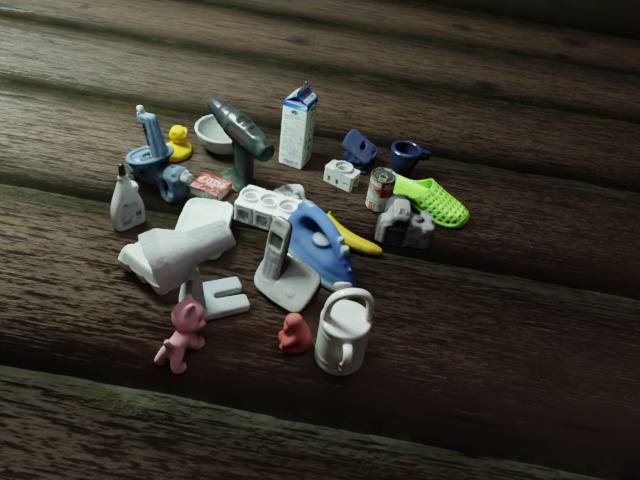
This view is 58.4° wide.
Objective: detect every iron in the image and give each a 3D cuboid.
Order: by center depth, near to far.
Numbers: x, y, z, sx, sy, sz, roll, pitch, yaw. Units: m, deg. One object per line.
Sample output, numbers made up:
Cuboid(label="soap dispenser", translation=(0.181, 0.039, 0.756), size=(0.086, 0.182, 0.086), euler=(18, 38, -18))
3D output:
Cuboid(label="iron", translation=(0.012, 0.005, 1.303), size=(0.119, 0.141, 0.257), euler=(-20, 48, -30))

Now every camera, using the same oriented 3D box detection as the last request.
Cuboid(label="camera", translation=(0.216, -0.060, 1.449), size=(0.143, 0.101, 0.137), euler=(9, 40, 0))

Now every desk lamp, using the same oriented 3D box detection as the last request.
Cuboid(label="desk lamp", translation=(-0.246, 0.057, 1.137), size=(0.204, 0.213, 0.117), euler=(-12, 44, -23))

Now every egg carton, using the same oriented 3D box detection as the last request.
Cuboid(label="egg carton", translation=(-0.354, 0.050, 1.237), size=(0.150, 0.069, 0.107), euler=(30, 45, 23))

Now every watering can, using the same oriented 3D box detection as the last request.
Cuboid(label="watering can", translation=(0.045, 0.156, 1.092), size=(0.101, 0.194, 0.172), euler=(-12, 44, -23))

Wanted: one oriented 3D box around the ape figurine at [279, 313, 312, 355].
Cuboid(label="ape figurine", translation=(-0.051, 0.178, 1.127), size=(0.076, 0.092, 0.078), euler=(24, 42, 17))

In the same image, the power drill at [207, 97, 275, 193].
Cuboid(label="power drill", translation=(-0.215, -0.238, 1.492), size=(0.229, 0.208, 0.076), euler=(34, 46, 26))

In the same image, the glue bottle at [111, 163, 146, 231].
Cuboid(label="glue bottle", translation=(-0.446, -0.103, 1.317), size=(0.078, 0.173, 0.037), euler=(-26, 51, -34))

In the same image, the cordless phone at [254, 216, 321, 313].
Cuboid(label="cordless phone", translation=(-0.063, 0.050, 1.202), size=(0.147, 0.185, 0.094), euler=(31, 45, 24))

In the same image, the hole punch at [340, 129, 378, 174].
Cuboid(label="hole punch", translation=(0.116, -0.261, 1.671), size=(0.101, 0.091, 0.109), euler=(18, 41, 11))

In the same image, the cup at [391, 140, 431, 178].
Cuboid(label="cup", translation=(0.256, -0.226, 1.655), size=(0.118, 0.095, 0.091), euler=(4, 40, -6))

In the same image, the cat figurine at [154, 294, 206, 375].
Cuboid(label="cat figurine", translation=(-0.259, 0.167, 1.080), size=(0.067, 0.118, 0.128), euler=(18, 41, 11))

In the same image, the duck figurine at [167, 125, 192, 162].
Cuboid(label="duck figurine", translation=(-0.399, -0.275, 1.594), size=(0.077, 0.086, 0.105), euler=(17, 41, 10))

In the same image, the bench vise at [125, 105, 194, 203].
Cuboid(label="bench vise", translation=(-0.391, -0.218, 1.426), size=(0.207, 0.220, 0.121), euler=(17, 41, 10))

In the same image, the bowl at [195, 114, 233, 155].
Cuboid(label="bowl", translation=(-0.275, -0.294, 1.648), size=(0.167, 0.075, 0.167), euler=(5, 40, -4))
